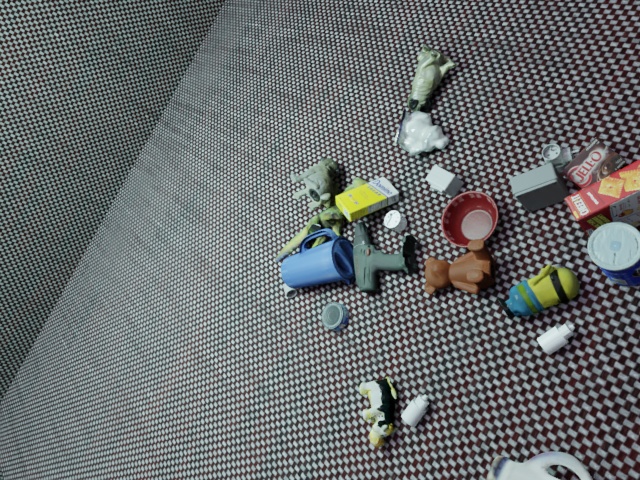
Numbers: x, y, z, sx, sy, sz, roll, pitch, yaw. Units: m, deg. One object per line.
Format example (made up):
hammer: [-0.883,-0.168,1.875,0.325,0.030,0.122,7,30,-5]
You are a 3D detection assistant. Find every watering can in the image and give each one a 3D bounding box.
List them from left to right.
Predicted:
watering can: [0.425,0.592,1.031,0.225,0.103,0.351,9,76,44]

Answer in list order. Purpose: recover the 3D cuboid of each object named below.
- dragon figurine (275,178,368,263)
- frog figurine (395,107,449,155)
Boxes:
dragon figurine: [0.005,-0.088,1.750,0.406,0.120,0.249,-25,39,28]
frog figurine: [0.319,-0.327,1.591,0.160,0.120,0.139,17,70,8]
